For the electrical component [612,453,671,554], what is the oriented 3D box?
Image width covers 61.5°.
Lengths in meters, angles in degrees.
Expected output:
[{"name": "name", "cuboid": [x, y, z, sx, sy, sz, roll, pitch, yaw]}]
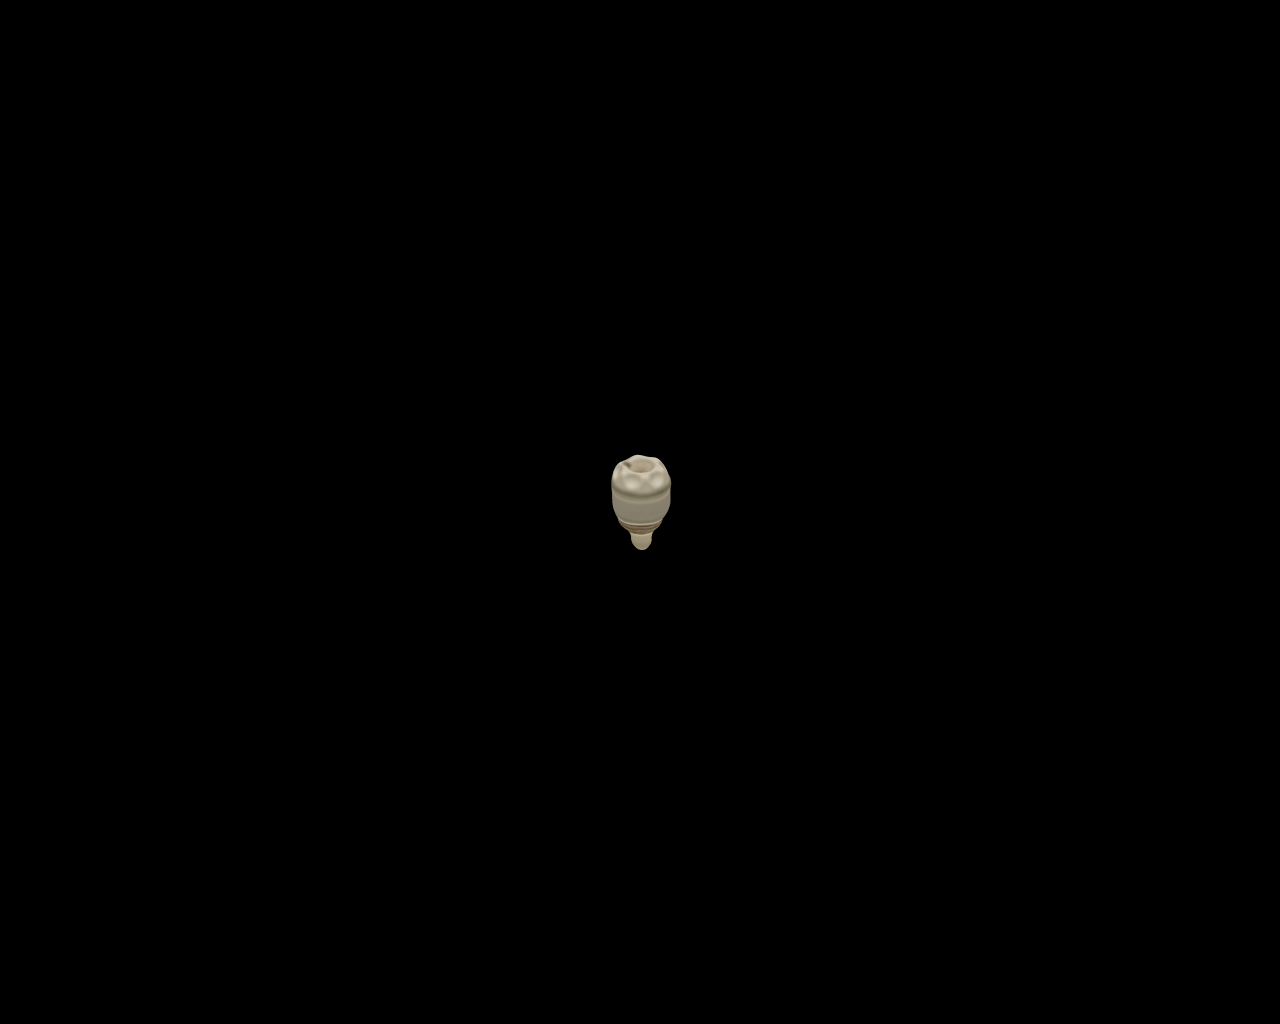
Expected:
[{"name": "electrical component", "cuboid": [0.001, -0.003, 0.650, 0.035, 0.061, 0.035, 0, 33, 0]}]
